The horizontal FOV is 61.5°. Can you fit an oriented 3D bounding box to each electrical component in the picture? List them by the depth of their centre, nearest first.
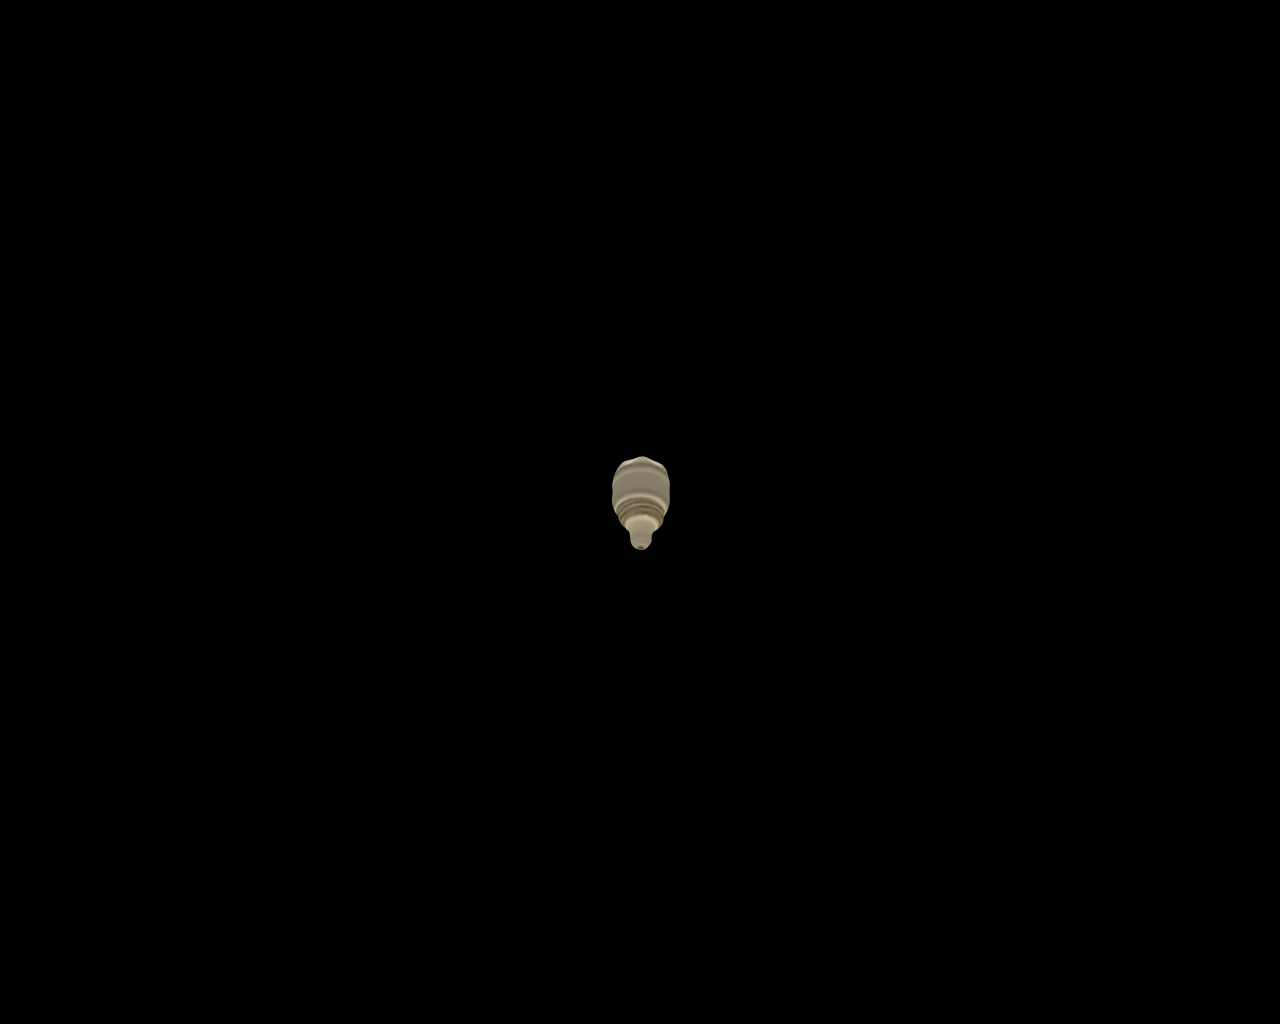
[{"bbox_3d":[0.001,-0.003,0.650,0.035,0.061,0.035,0,-37,0],"label":"electrical component"}]
